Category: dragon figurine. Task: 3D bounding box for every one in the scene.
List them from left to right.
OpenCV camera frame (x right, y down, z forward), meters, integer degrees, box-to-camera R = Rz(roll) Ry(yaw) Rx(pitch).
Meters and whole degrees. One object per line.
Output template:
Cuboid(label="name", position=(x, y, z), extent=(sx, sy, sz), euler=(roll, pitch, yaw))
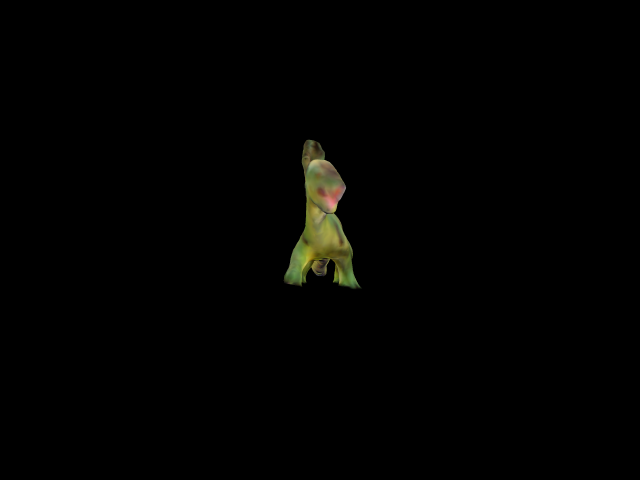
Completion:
Cuboid(label="dragon figurine", position=(0.003, -0.043, 0.850), extent=(0.122, 0.243, 0.410), euler=(0, 0, -4))
